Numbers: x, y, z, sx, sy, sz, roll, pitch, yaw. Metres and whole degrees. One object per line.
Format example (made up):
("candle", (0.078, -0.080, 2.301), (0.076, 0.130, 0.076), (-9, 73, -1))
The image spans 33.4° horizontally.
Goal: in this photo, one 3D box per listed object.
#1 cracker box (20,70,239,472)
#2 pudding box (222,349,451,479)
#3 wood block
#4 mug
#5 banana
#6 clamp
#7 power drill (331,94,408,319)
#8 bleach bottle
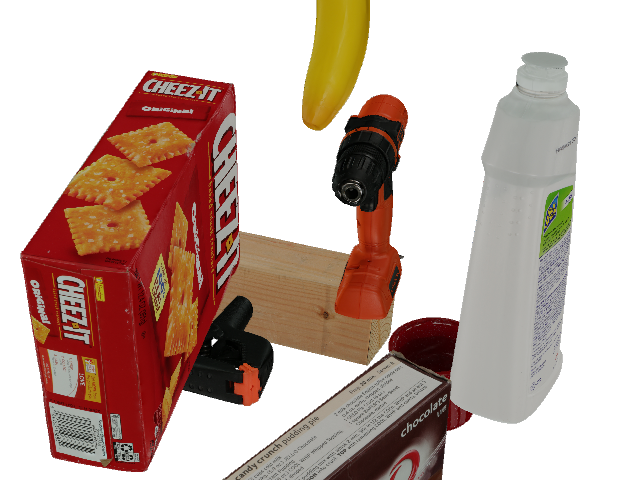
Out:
("cracker box", (-0.110, 0.014, 0.686), (0.072, 0.164, 0.213), (9, 37, 8))
("pudding box", (0.009, 0.114, 0.469), (0.039, 0.090, 0.113), (27, 43, 32))
("wood block", (-0.029, 0.060, 1.180), (0.206, 0.091, 0.090), (12, 23, 17))
("mug", (0.122, 0.131, 1.075), (0.093, 0.081, 0.117), (21, 39, 34))
("banana", (0.000, -0.175, 0.740), (0.070, 0.198, 0.037), (-16, -12, 9))
("clamp", (-0.091, 0.087, 0.891), (0.164, 0.036, 0.210), (-10, 16, -33))
("power drill", (0.045, -0.023, 0.990), (0.057, 0.188, 0.184), (9, 30, 11))
("bleach bottle", (0.137, -0.004, 0.716), (0.068, 0.251, 0.102), (16, 32, 24))
